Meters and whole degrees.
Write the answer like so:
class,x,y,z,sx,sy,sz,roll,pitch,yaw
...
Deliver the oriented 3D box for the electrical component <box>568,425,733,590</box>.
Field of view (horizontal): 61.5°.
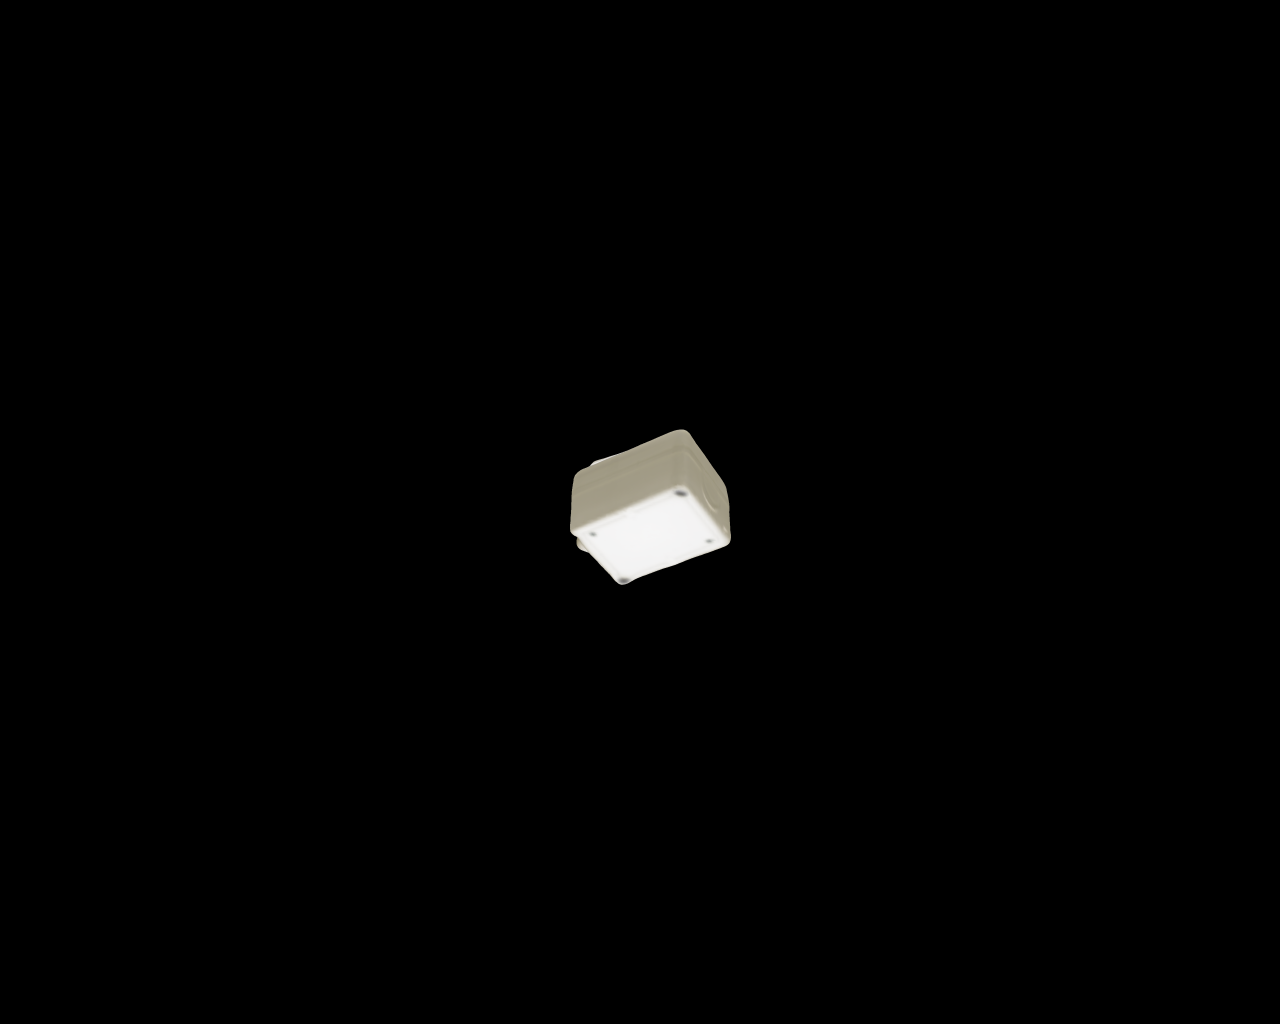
class,x,y,z,sx,sy,sz,roll,pitch,yaw
electrical component,0.001,-0.003,0.650,0.096,0.061,0.061,-22,-49,21
